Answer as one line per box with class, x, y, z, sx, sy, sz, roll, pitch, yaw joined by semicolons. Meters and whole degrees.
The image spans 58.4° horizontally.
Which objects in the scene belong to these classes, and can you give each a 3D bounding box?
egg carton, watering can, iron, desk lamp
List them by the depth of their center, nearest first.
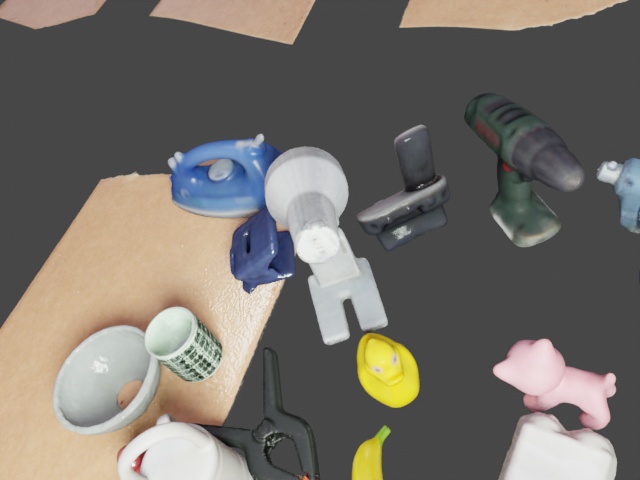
egg carton;0.245;0.264;0.605;0.107;0.070;0.150;14;61;29
watering can;-0.155;0.273;0.670;0.172;0.194;0.101;23;65;33
desk lamp;0.007;0.003;0.799;0.118;0.214;0.203;-21;50;5
iron;-0.180;-0.121;1.013;0.257;0.142;0.118;-5;53;17

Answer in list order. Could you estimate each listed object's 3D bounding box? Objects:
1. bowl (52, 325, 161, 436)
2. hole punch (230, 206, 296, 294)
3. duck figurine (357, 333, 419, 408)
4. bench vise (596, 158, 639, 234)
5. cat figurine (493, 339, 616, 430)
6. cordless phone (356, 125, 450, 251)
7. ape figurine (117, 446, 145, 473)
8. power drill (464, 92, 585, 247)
bowl;-0.301;0.216;0.848;0.167;0.075;0.167;-10;52;14
hole punch;-0.099;0.014;0.913;0.101;0.091;0.108;-17;50;9
duck figurine;0.080;0.156;0.739;0.077;0.086;0.104;-31;50;-3
bench vise;0.453;-0.080;0.686;0.207;0.220;0.121;-6;53;17
cat figurine;0.267;0.153;0.648;0.127;0.118;0.067;8;58;26
cordless phone;0.112;-0.083;0.843;0.147;0.185;0.094;-29;50;-2
ape figurine;-0.234;0.297;0.749;0.078;0.092;0.076;-42;51;-12
power drill;0.274;-0.088;0.769;0.075;0.209;0.229;-27;50;0
